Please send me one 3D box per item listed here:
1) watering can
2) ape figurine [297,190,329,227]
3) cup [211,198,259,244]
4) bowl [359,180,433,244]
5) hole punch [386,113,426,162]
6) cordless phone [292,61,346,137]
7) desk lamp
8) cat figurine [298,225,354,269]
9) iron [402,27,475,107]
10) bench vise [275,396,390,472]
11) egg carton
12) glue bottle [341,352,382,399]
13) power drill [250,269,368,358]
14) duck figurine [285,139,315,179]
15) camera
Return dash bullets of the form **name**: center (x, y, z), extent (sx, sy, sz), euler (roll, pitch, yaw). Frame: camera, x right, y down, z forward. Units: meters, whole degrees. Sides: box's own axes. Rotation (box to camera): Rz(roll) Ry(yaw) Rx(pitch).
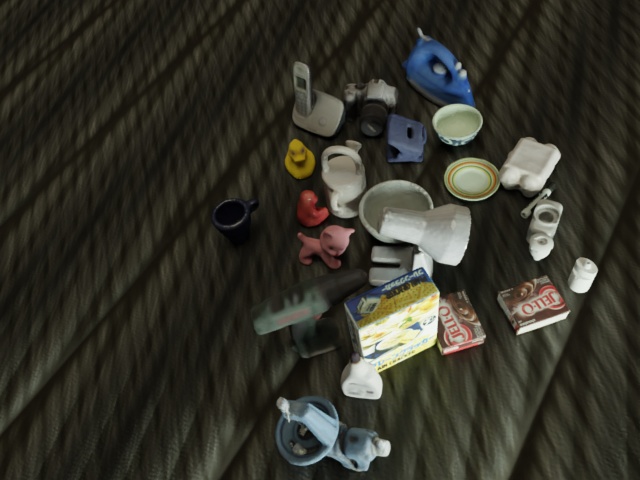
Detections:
- **watering can**: center (0.054, -0.152, 1.314), extent (0.101, 0.194, 0.172), euler (-8, 54, 4)
- **ape figurine**: center (-0.024, -0.081, 1.339), extent (0.076, 0.092, 0.077), euler (-31, 56, -12)
- **cup**: center (-0.187, -0.043, 1.337), extent (0.118, 0.095, 0.091), euler (-33, 57, -14)
- **bowl**: center (0.172, -0.052, 1.298), extent (0.167, 0.075, 0.167), euler (-4, 55, 6)
- **hole punch**: center (0.214, -0.258, 1.426), extent (0.101, 0.091, 0.108), euler (0, 55, 9)
- **cordless phone**: center (-0.009, -0.366, 1.479), extent (0.147, 0.185, 0.094), euler (24, 62, 23)
- **desk lamp**: center (0.197, 0.010, 1.166), extent (0.203, 0.214, 0.118), euler (2, 56, 10)
- **cat figurine**: center (0.012, 0.004, 1.258), extent (0.127, 0.118, 0.067), euler (6, 57, 13)
- **iron**: center (0.328, -0.449, 1.510), extent (0.119, 0.142, 0.257), euler (-31, 56, -13)
- **bench vise**: center (0.011, 0.315, 0.978), extent (0.207, 0.220, 0.121), euler (-7, 54, 4)
- **egg carton**: center (0.487, -0.173, 1.336), extent (0.107, 0.069, 0.150), euler (25, 63, 24)
- **glue bottle**: center (0.072, 0.244, 1.047), extent (0.078, 0.173, 0.037), euler (5, 56, 13)
- **power drill**: center (-0.012, 0.144, 1.108), extent (0.229, 0.209, 0.075), euler (-17, 54, -3)
- **duck figurine**: center (-0.055, -0.218, 1.444), extent (0.077, 0.086, 0.104), euler (-14, 54, -1)
- **camera**: center (0.127, -0.348, 1.497), extent (0.143, 0.101, 0.137), euler (4, 56, 12)
